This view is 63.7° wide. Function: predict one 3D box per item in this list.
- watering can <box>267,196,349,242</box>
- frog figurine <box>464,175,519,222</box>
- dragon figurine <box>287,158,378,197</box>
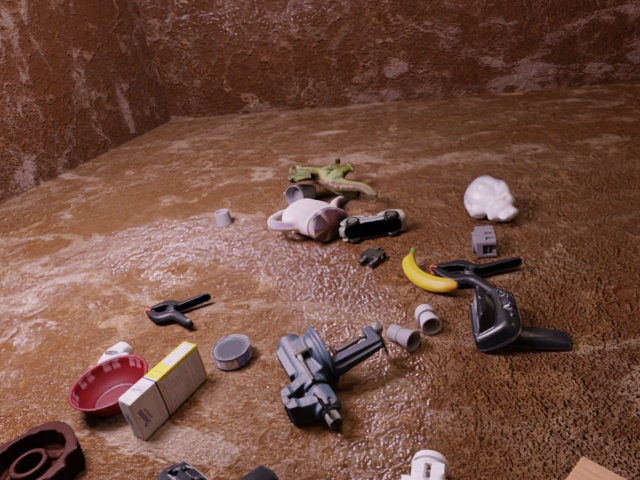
[{"bbox_3d":[0.005,-0.082,1.633,0.351,0.102,0.226,-19,26,-35],"label":"watering can"},{"bbox_3d":[0.490,-0.108,1.482,0.136,0.121,0.163,-38,28,22],"label":"frog figurine"},{"bbox_3d":[0.008,-0.204,1.779,0.243,0.120,0.415,-7,19,-21],"label":"dragon figurine"}]
